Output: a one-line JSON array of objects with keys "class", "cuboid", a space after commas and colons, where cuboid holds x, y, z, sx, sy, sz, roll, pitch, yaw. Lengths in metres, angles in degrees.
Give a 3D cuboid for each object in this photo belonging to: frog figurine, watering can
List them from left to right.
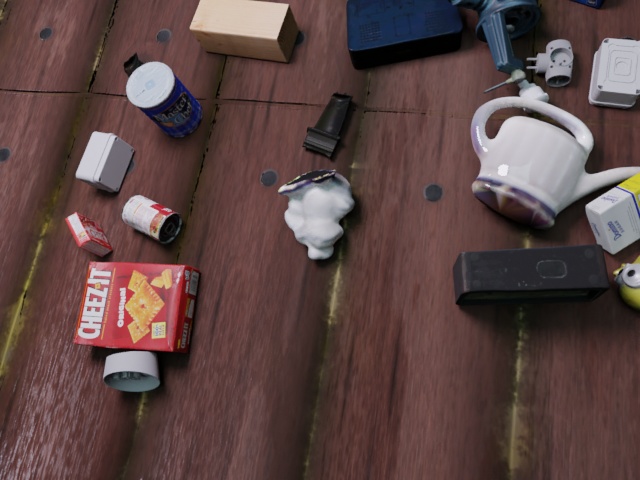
[{"class": "frog figurine", "cuboid": [0.003, -0.049, 0.981, 0.137, 0.124, 0.157, -20, 107, -3]}, {"class": "watering can", "cuboid": [0.415, -0.117, 0.903, 0.349, 0.103, 0.226, 29, 82, 8]}]
